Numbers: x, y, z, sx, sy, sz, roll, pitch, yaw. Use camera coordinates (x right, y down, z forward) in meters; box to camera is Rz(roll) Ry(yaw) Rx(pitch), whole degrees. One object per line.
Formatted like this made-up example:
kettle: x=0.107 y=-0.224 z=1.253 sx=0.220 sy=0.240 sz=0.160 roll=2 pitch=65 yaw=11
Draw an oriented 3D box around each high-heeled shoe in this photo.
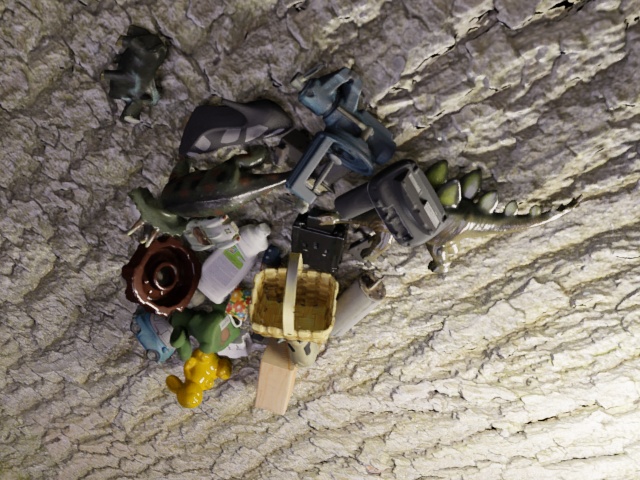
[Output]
high-heeled shoe: x=-0.169 y=-0.206 z=1.042 sx=0.145 sy=0.086 sz=0.249 roll=14 pitch=158 yaw=-34

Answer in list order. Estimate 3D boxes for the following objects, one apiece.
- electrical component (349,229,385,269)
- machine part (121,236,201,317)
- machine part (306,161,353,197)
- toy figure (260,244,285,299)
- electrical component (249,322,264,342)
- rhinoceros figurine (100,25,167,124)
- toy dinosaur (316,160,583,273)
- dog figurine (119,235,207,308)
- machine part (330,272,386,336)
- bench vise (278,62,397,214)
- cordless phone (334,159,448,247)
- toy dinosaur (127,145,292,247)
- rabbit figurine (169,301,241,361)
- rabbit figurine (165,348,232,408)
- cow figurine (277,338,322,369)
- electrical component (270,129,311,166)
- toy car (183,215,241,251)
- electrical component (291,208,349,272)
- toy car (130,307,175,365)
electrical component: x=0.094 y=0.019 z=1.146 sx=0.063 sy=0.021 sz=0.094 roll=-28 pitch=115 yaw=34
machine part: x=-0.350 y=0.079 z=1.192 sx=0.056 sy=0.179 sz=0.179 roll=3 pitch=131 yaw=41
machine part: x=0.029 y=-0.129 z=1.028 sx=0.139 sy=0.039 sz=0.084 roll=-27 pitch=141 yaw=28
toy figure: x=-0.105 y=0.081 z=1.237 sx=0.064 sy=0.058 sz=0.154 roll=-2 pitch=126 yaw=6
electrical component: x=-0.135 y=0.202 z=1.347 sx=0.075 sy=0.048 sz=0.119 roll=22 pitch=131 yaw=0
rhinoceros figurine: x=-0.342 y=-0.304 z=1.005 sx=0.112 sy=0.073 sz=0.190 roll=25 pitch=130 yaw=-16
toy dinosaur: x=0.225 y=-0.042 z=1.006 sx=0.472 sy=0.105 sz=0.198 roll=3 pitch=125 yaw=10
dog figurine: x=-0.365 y=0.110 z=1.274 sx=0.190 sy=0.172 sz=0.121 roll=49 pitch=134 yaw=-13
machine part: x=0.072 y=0.148 z=1.220 sx=0.079 sy=0.079 sz=0.243 roll=33 pitch=130 yaw=-9
bench vise: x=0.011 y=-0.161 z=0.903 sx=0.223 sy=0.240 sz=0.129 roll=37 pitch=173 yaw=-32
cordless phone: x=0.117 y=-0.047 z=0.955 sx=0.184 sy=0.089 sz=0.146 roll=-22 pitch=107 yaw=40
toy dinosaur: x=-0.214 y=-0.091 z=1.048 sx=0.405 sy=0.192 sz=0.131 roll=-10 pitch=125 yaw=26
rabbit figurine: x=-0.314 y=0.231 z=1.379 sx=0.170 sy=0.159 sz=0.121 roll=12 pitch=141 yaw=28
rabbit figurine: x=-0.350 y=0.386 z=1.482 sx=0.162 sy=0.173 sz=0.121 roll=-19 pitch=123 yaw=24
cow figurine: x=-0.051 y=0.234 z=1.295 sx=0.086 sy=0.127 sz=0.194 roll=2 pitch=130 yaw=12
electrical component: x=-0.045 y=-0.170 z=0.996 sx=0.078 sy=0.102 sz=0.045 roll=34 pitch=134 yaw=3
toy car: x=-0.241 y=-0.017 z=1.169 sx=0.202 sy=0.056 sz=0.073 roll=-4 pitch=122 yaw=50
electrical component: x=-0.002 y=-0.003 z=1.137 sx=0.115 sy=0.058 sz=0.134 roll=12 pitch=130 yaw=6
toy car: x=-0.433 y=0.245 z=1.454 sx=0.103 sy=0.109 sz=0.161 roll=-25 pitch=106 yaw=6
